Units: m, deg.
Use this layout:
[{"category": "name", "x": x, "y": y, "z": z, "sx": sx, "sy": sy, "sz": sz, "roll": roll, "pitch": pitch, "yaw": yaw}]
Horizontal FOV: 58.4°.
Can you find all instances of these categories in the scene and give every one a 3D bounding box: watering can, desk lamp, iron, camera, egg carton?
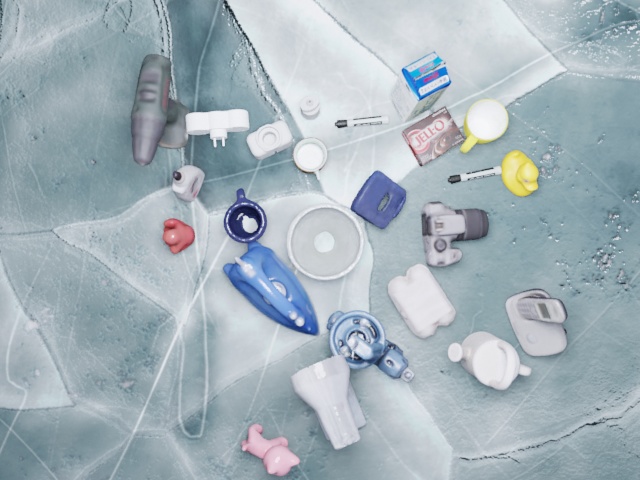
[{"category": "watering can", "x": 0.355, "y": 0.256, "z": 1.196, "sx": 0.173, "sy": 0.194, "sz": 0.101, "roll": -7, "pitch": 89, "yaw": -1}, {"category": "desk lamp", "x": 0.027, "y": 0.331, "z": 1.180, "sx": 0.118, "sy": 0.213, "sz": 0.203, "roll": -24, "pitch": 89, "yaw": -1}, {"category": "iron", "x": -0.091, "y": 0.118, "z": 1.219, "sx": 0.258, "sy": 0.141, "sz": 0.118, "roll": 45, "pitch": 89, "yaw": 0}, {"category": "camera", "x": 0.296, "y": -0.016, "z": 1.246, "sx": 0.137, "sy": 0.100, "sz": 0.143, "roll": -4, "pitch": 89, "yaw": -1}, {"category": "egg carton", "x": 0.221, "y": 0.135, "z": 1.258, "sx": 0.107, "sy": 0.069, "sz": 0.150, "roll": -34, "pitch": 89, "yaw": -1}]

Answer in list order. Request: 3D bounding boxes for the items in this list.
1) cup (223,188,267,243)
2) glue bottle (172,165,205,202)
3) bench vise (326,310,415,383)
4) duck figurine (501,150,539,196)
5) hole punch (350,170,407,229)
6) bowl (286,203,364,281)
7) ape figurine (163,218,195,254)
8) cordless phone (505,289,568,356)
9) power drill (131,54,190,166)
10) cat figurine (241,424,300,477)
[{"category": "cup", "x": -0.160, "y": -0.050, "z": 1.244, "sx": 0.091, "sy": 0.095, "sz": 0.118, "roll": -11, "pitch": 89, "yaw": -1}, {"category": "glue bottle", "x": -0.285, "y": -0.125, "z": 1.205, "sx": 0.037, "sy": 0.173, "sz": 0.078, "roll": 19, "pitch": 89, "yaw": 0}, {"category": "bench vise", "x": 0.113, "y": 0.219, "z": 1.180, "sx": 0.207, "sy": 0.219, "sz": 0.121, "roll": 18, "pitch": 89, "yaw": 0}, {"category": "duck figurine", "x": 0.447, "y": -0.150, "z": 1.258, "sx": 0.077, "sy": 0.086, "sz": 0.105, "roll": -20, "pitch": 89, "yaw": -1}, {"category": "hole punch", "x": 0.132, "y": -0.087, "z": 1.250, "sx": 0.101, "sy": 0.091, "sz": 0.109, "roll": 31, "pitch": 89, "yaw": 0}, {"category": "bowl", "x": 0.012, "y": 0.004, "z": 1.255, "sx": 0.167, "sy": 0.074, "sz": 0.167, "roll": 0, "pitch": 89, "yaw": -1}, {"category": "ape figurine", "x": -0.314, "y": -0.008, "z": 1.243, "sx": 0.076, "sy": 0.092, "sz": 0.078, "roll": 7, "pitch": 89, "yaw": 0}, {"category": "cordless phone", "x": 0.474, "y": 0.178, "z": 1.203, "sx": 0.094, "sy": 0.185, "sz": 0.148, "roll": -24, "pitch": 89, "yaw": -1}, {"category": "power drill", "x": -0.332, "y": -0.254, "z": 1.189, "sx": 0.075, "sy": 0.208, "sz": 0.230, "roll": 3, "pitch": 89, "yaw": 0}, {"category": "cat figurine", "x": -0.109, "y": 0.459, "z": 1.224, "sx": 0.128, "sy": 0.117, "sz": 0.067, "roll": 23, "pitch": 89, "yaw": 0}]
